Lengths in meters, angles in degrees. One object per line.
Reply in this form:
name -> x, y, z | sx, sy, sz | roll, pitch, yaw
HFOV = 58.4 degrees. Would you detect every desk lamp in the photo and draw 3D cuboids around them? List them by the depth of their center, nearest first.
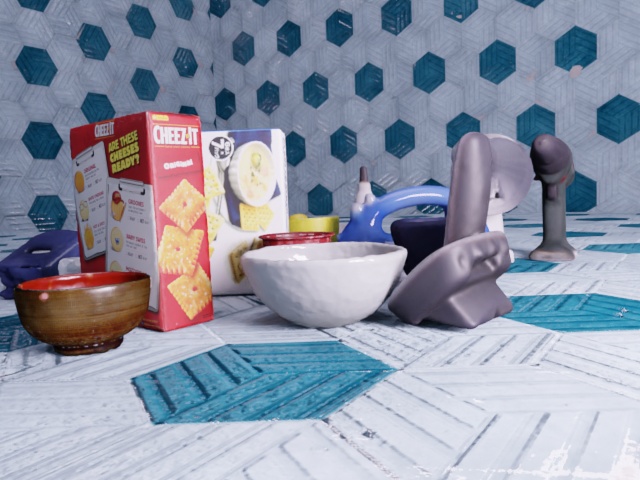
desk lamp -> 0.259, -0.065, 0.940 | 0.118, 0.213, 0.203 | -2, 5, -2

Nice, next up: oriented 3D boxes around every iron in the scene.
iron -> 0.124, -0.013, 0.814 | 0.258, 0.141, 0.118 | -3, 5, -10

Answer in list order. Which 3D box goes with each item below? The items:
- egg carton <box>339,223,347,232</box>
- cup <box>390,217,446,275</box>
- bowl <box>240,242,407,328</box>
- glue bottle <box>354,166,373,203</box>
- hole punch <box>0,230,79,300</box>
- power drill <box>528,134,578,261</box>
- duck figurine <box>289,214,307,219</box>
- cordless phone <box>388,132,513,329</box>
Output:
egg carton -> 0.010, 0.004, 1.104 | 0.107, 0.069, 0.150 | -3, 5, -12
cup -> 0.127, 0.021, 0.692 | 0.092, 0.095, 0.117 | -3, 5, -13
bowl -> 0.005, 0.046, 0.574 | 0.167, 0.075, 0.167 | -2, 5, 0
glue bottle -> 0.078, -0.042, 1.003 | 0.037, 0.173, 0.078 | -3, 5, -13
hole punch -> -0.388, 0.033, 0.810 | 0.108, 0.091, 0.101 | -1, 5, 19
power drill -> 0.400, -0.072, 0.985 | 0.075, 0.208, 0.230 | 0, 5, 27
duck figurine -> -0.050, -0.014, 1.248 | 0.104, 0.086, 0.078 | 0, 5, 22
cordless phone -> 0.130, -0.014, 0.562 | 0.093, 0.185, 0.148 | 1, 6, 33
